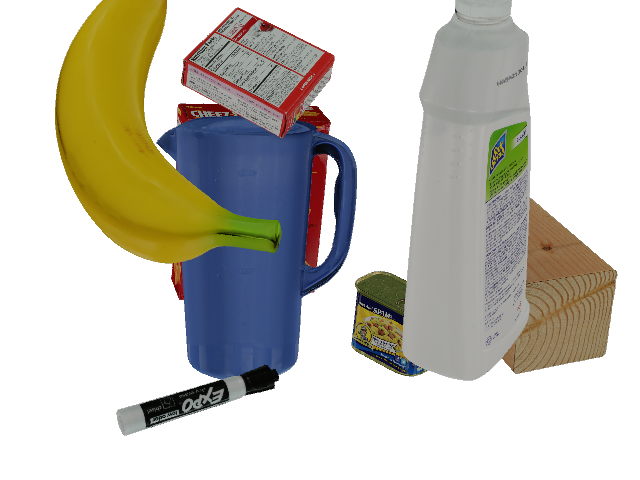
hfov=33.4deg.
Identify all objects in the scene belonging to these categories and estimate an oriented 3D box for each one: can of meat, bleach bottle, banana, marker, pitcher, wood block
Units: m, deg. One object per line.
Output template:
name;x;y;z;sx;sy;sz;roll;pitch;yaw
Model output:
can of meat;0.084;0.095;1.200;0.102;0.084;0.057;26;33;35
bleach bottle;0.096;-0.040;0.656;0.068;0.251;0.102;17;37;26
banana;-0.078;-0.052;0.453;0.069;0.037;0.198;-8;46;-20
marker;-0.086;0.113;0.766;0.121;0.020;0.020;-15;6;-23
pitcher;-0.062;0.004;1.011;0.144;0.243;0.149;-10;18;-39
wood block;0.173;0.023;0.983;0.090;0.090;0.206;-8;29;-16

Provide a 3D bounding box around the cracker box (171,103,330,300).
cracker box;-0.081;-0.042;1.208;0.164;0.214;0.072;-1;23;-17

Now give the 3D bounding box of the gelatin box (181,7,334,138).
gelatin box;-0.046;-0.124;0.781;0.089;0.073;0.030;28;-36;11
